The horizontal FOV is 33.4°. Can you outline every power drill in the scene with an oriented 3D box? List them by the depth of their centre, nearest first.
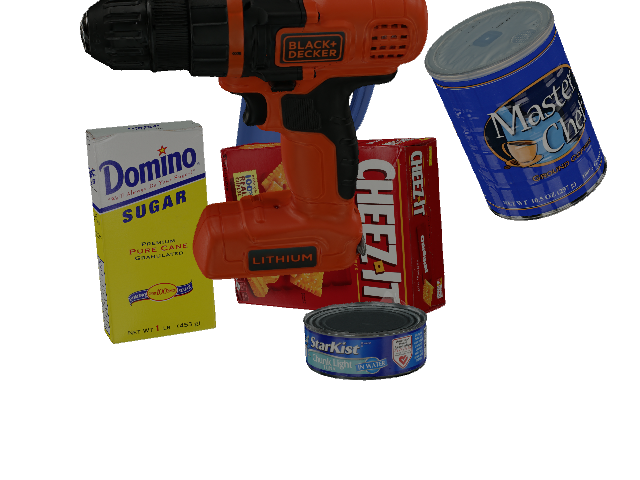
[{"bbox_3d":[-0.037,-0.062,0.611,0.184,0.188,0.057,-3,43,-8],"label":"power drill"}]

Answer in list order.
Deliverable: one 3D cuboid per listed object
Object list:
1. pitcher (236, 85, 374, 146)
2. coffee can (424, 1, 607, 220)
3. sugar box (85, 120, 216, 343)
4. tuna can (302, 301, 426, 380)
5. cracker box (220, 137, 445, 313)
[{"bbox_3d":[-0.026,-0.172,1.292,0.144,0.243,0.149,6,23,-15],"label":"pitcher"},{"bbox_3d":[0.156,-0.102,0.844,0.103,0.140,0.103,-22,30,13],"label":"coffee can"},{"bbox_3d":[-0.141,-0.008,0.894,0.093,0.176,0.048,-8,17,-19],"label":"sugar box"},{"bbox_3d":[0.031,0.069,0.740,0.086,0.034,0.086,-2,11,0],"label":"tuna can"},{"bbox_3d":[0.009,-0.015,1.044,0.214,0.164,0.071,2,12,34],"label":"cracker box"}]
